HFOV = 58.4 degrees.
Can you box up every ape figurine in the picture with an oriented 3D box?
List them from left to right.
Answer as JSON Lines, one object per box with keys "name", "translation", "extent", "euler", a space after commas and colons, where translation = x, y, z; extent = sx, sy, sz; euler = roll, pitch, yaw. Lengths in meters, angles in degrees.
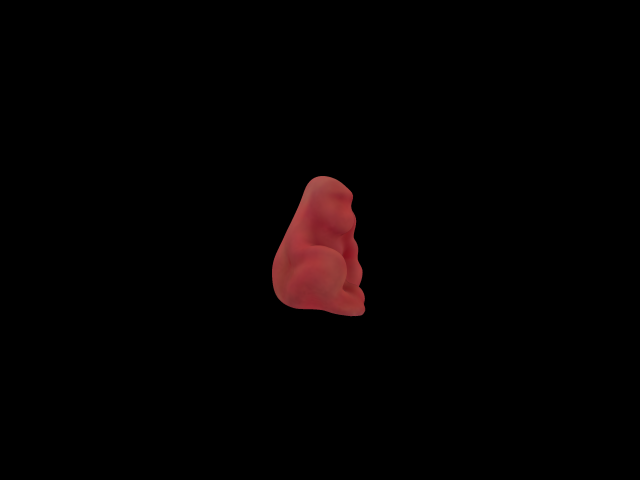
{"name": "ape figurine", "translation": [0.004, 0.001, 0.400], "extent": [0.075, 0.092, 0.078], "euler": [3, 6, 34]}
